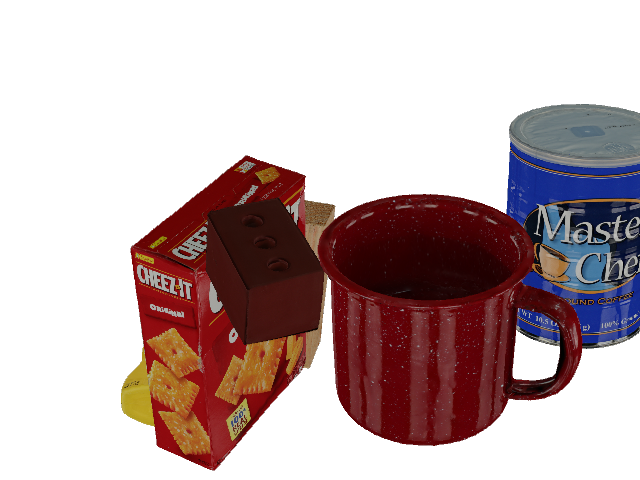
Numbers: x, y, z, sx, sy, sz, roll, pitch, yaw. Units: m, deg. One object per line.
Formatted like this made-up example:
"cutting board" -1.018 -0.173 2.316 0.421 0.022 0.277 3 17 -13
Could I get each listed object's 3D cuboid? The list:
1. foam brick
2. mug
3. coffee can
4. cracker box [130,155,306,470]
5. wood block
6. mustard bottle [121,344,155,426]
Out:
"foam brick" -0.037 0.019 0.686 0.052 0.051 0.078 -12 44 -22
"mug" 0.057 0.038 0.474 0.117 0.081 0.093 11 33 21
"coffee can" 0.179 -0.012 0.737 0.103 0.140 0.103 -2 26 1
"cracker box" -0.076 0.062 0.910 0.072 0.214 0.164 18 39 24
"wood block" -0.040 0.055 1.441 0.090 0.206 0.090 9 22 6
"mustard bottle" -0.164 0.143 1.250 0.096 0.058 0.191 5 26 4
